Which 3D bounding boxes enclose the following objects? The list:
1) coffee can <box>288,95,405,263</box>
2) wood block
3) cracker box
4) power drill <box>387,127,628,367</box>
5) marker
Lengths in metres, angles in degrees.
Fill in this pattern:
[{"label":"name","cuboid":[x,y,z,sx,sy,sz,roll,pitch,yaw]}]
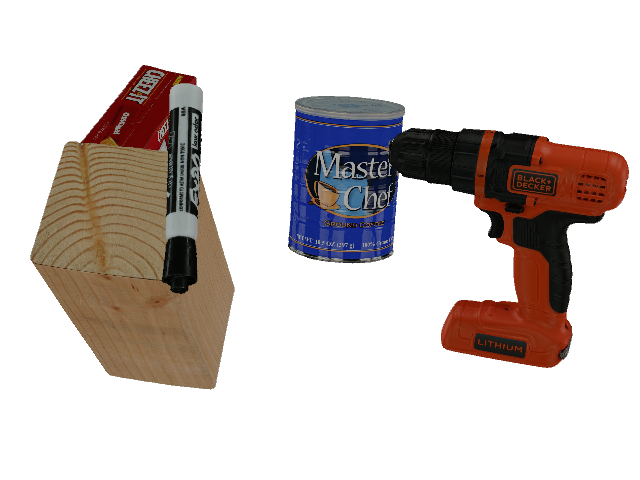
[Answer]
[{"label":"coffee can","cuboid":[0.023,-0.060,1.009,0.103,0.140,0.103,3,15,-1]},{"label":"wood block","cuboid":[-0.123,0.026,0.754,0.090,0.091,0.206,7,-26,7]},{"label":"cracker box","cuboid":[-0.191,-0.052,1.135,0.072,0.214,0.164,14,44,10]},{"label":"power drill","cuboid":[0.140,0.003,0.852,0.185,0.188,0.057,10,29,17]},{"label":"marker","cuboid":[-0.075,-0.029,0.583,0.020,0.121,0.020,-1,-22,-1]}]
